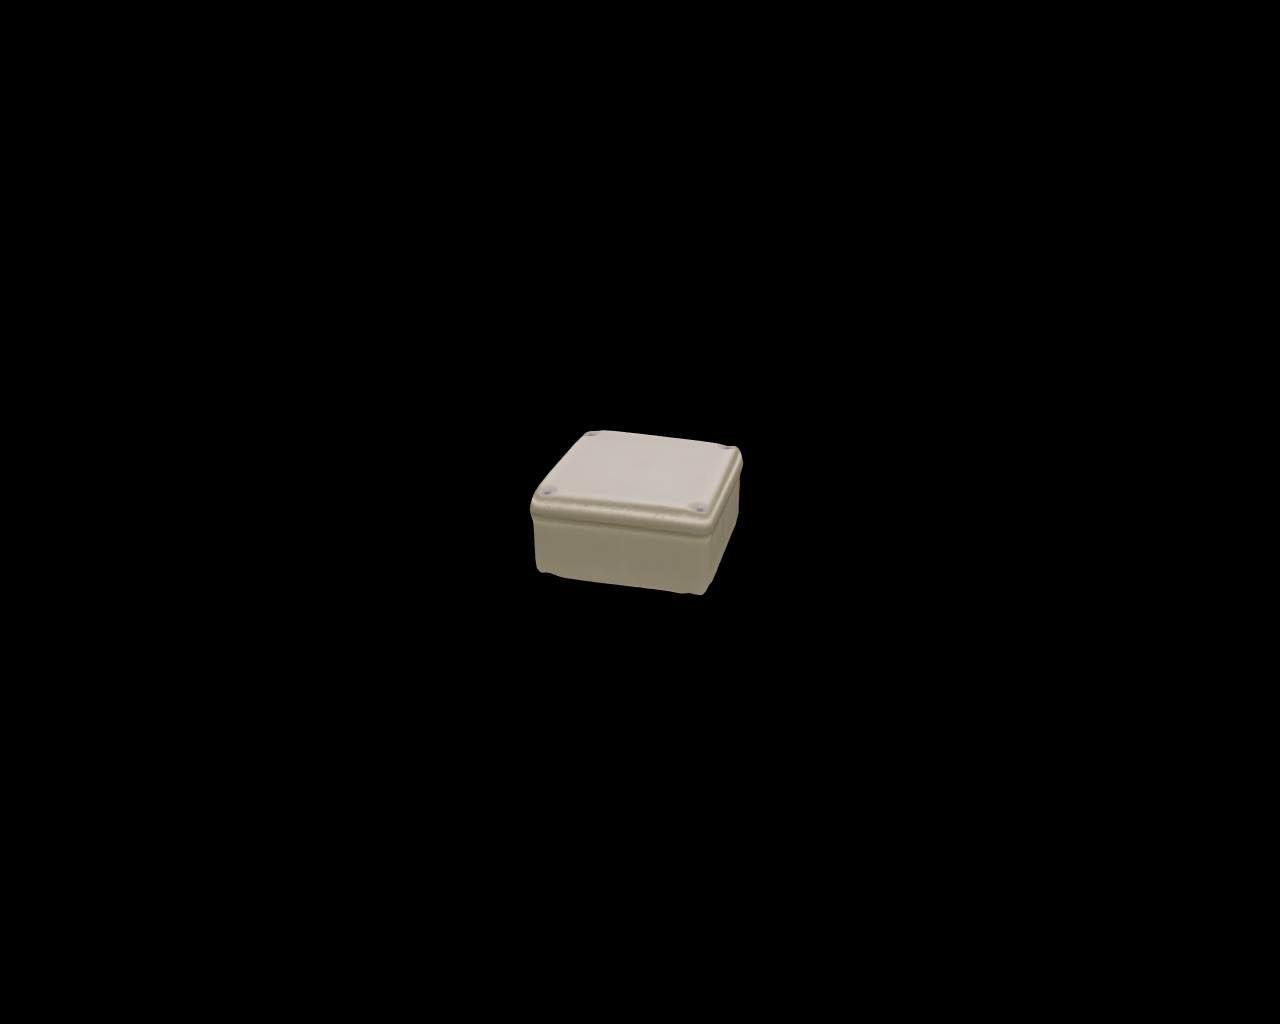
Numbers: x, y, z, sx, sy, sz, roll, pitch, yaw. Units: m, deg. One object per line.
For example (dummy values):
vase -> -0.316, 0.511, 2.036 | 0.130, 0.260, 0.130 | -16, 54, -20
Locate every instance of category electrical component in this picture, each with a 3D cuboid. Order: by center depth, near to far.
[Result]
electrical component -> 0.001, -0.003, 0.650 | 0.109, 0.056, 0.109 | 7, 27, 14
